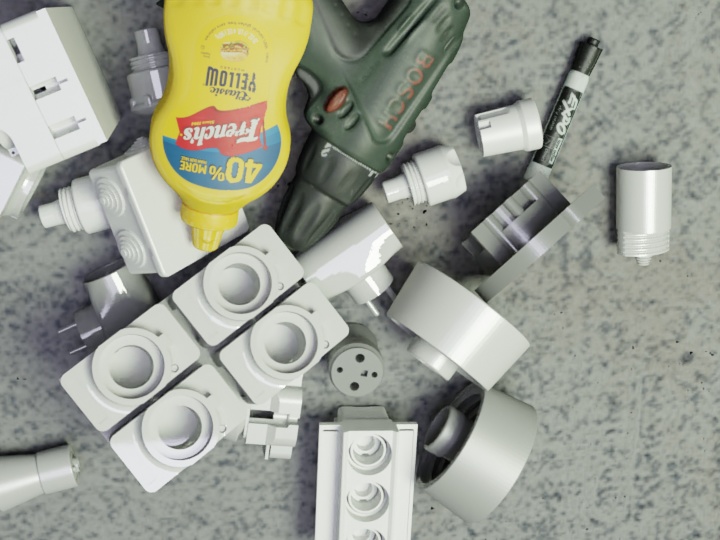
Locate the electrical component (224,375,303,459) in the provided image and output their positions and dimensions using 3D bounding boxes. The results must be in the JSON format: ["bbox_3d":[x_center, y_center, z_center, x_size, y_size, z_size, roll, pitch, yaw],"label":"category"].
[{"bbox_3d":[-0.080,0.110,0.859,0.057,0.058,0.078,6,102,-12],"label":"electrical component"}]

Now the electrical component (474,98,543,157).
[{"bbox_3d":[0.115,-0.109,0.838,0.046,0.040,0.040,-12,106,1],"label":"electrical component"}]

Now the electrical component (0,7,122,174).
[{"bbox_3d":[-0.214,-0.125,0.731,0.062,0.150,0.089,-23,106,-3],"label":"electrical component"}]

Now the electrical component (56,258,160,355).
[{"bbox_3d":[-0.194,0.040,0.833,0.079,0.043,0.077,-24,106,-1],"label":"electrical component"}]

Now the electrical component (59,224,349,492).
[{"bbox_3d":[-0.113,0.063,0.792,0.186,0.060,0.105,-39,94,-15],"label":"electrical component"}]

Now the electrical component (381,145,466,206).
[{"bbox_3d":[0.048,-0.070,0.837,0.062,0.043,0.043,-19,106,-1],"label":"electrical component"}]

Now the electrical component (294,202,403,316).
[{"bbox_3d":[0.000,0.000,0.847,0.077,0.044,0.079,-35,106,2],"label":"electrical component"}]

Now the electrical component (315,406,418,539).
[{"bbox_3d":[0.002,0.177,0.884,0.079,0.063,0.121,1,104,-8],"label":"electrical component"}]

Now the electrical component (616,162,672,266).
[{"bbox_3d":[0.229,-0.044,0.867,0.043,0.043,0.081,-5,105,-6],"label":"electrical component"}]

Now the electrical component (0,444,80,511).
[{"bbox_3d":[-0.257,0.163,0.858,0.065,0.044,0.044,-13,106,-9],"label":"electrical component"}]

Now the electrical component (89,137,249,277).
[{"bbox_3d":[-0.141,-0.051,0.793,0.100,0.048,0.099,-34,112,-41],"label":"electrical component"}]

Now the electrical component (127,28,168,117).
[{"bbox_3d":[-0.150,-0.146,0.791,0.048,0.048,0.062,-12,99,-4],"label":"electrical component"}]

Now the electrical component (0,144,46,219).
[{"bbox_3d":[-0.259,-0.073,0.770,0.056,0.089,0.050,27,99,-13],"label":"electrical component"}]

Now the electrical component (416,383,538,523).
[{"bbox_3d":[0.087,0.141,0.866,0.060,0.108,0.108,32,98,-8],"label":"electrical component"}]

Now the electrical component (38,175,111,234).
[{"bbox_3d":[-0.209,-0.048,0.808,0.062,0.043,0.043,-15,106,-2],"label":"electrical component"}]

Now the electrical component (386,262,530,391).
[{"bbox_3d":[0.070,0.050,0.832,0.108,0.108,0.060,38,86,-15],"label":"electrical component"}]

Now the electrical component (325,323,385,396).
[{"bbox_3d":[-0.005,0.072,0.860,0.045,0.055,0.045,-2,106,-5],"label":"electrical component"}]
